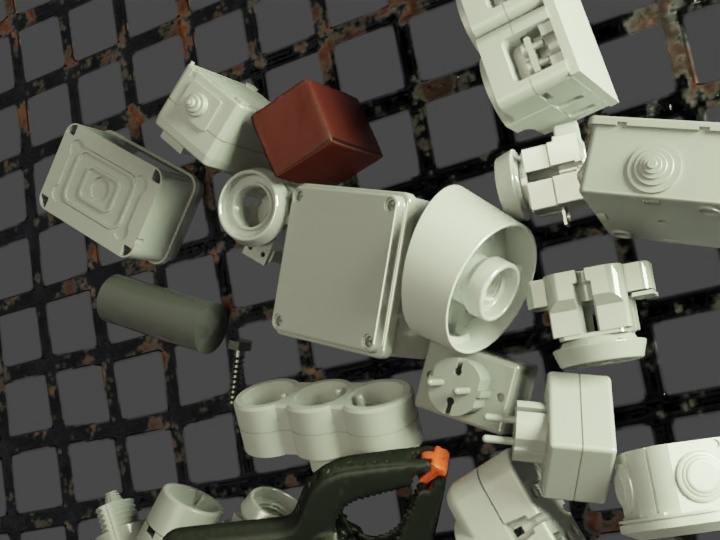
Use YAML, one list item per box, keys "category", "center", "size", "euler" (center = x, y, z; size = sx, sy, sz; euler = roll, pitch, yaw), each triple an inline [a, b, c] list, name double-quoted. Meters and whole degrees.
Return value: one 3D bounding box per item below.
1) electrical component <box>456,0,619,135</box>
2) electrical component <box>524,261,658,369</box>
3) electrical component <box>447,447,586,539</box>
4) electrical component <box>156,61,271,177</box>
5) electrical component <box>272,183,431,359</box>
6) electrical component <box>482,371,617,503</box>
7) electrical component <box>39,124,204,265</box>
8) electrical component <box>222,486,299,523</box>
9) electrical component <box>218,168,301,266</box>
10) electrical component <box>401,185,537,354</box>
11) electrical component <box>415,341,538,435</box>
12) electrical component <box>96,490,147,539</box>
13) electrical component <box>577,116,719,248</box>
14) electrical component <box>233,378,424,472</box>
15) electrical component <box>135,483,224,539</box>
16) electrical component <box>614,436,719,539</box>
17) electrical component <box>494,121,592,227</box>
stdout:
- category: "electrical component"
  center: [0.102, -0.170, 0.694]
  size: [0.062, 0.089, 0.150]
  euler: [-23, 75, 25]
- category: "electrical component"
  center: [0.147, 0.030, 0.671]
  size: [0.078, 0.058, 0.057]
  euler: [-11, 79, 21]
- category: "electrical component"
  center: [0.101, 0.168, 0.686]
  size: [0.059, 0.054, 0.095]
  euler: [-37, 70, 21]
- category: "electrical component"
  center: [-0.103, -0.106, 0.795]
  size: [0.062, 0.096, 0.061]
  euler: [40, 105, 25]
- category: "electrical component"
  center: [0.000, 0.000, 0.741]
  size: [0.109, 0.056, 0.108]
  euler: [9, 90, 45]
- category: "electrical component"
  center: [0.114, 0.100, 0.658]
  size: [0.077, 0.065, 0.047]
  euler: [5, 127, 6]
- category: "electrical component"
  center: [-0.190, -0.061, 0.861]
  size: [0.113, 0.057, 0.078]
  euler: [29, 99, 27]
- category: "electrical component"
  center: [-0.069, 0.192, 0.781]
  size: [0.066, 0.048, 0.055]
  euler: [30, 107, 27]
- category: "electrical component"
  center: [-0.068, -0.044, 0.793]
  size: [0.058, 0.057, 0.078]
  euler: [29, 99, 27]
- category: "electrical component"
  center: [0.066, 0.001, 0.689]
  size: [0.064, 0.099, 0.099]
  euler: [29, 99, 36]
- category: "electrical component"
  center: [0.068, 0.075, 0.698]
  size: [0.066, 0.077, 0.047]
  euler: [16, 93, 29]
- category: "electrical component"
  center: [-0.183, 0.212, 0.841]
  size: [0.043, 0.043, 0.081]
  euler: [-29, 73, 23]
- category: "electrical component"
  center: [0.183, -0.049, 0.636]
  size: [0.100, 0.100, 0.048]
  euler: [8, 77, 28]
- category: "electrical component"
  center: [-0.020, 0.120, 0.758]
  size: [0.138, 0.052, 0.073]
  euler: [-3, 109, 28]
- category: "electrical component"
  center: [-0.135, 0.193, 0.811]
  size: [0.055, 0.055, 0.047]
  euler: [26, 94, 28]
- category: "electrical component"
  center: [0.189, 0.128, 0.628]
  size: [0.080, 0.080, 0.051]
  euler: [-16, 73, 26]
- category: "electrical component"
  center: [0.120, -0.059, 0.701]
  size: [0.055, 0.048, 0.066]
  euler: [-12, 80, 19]
